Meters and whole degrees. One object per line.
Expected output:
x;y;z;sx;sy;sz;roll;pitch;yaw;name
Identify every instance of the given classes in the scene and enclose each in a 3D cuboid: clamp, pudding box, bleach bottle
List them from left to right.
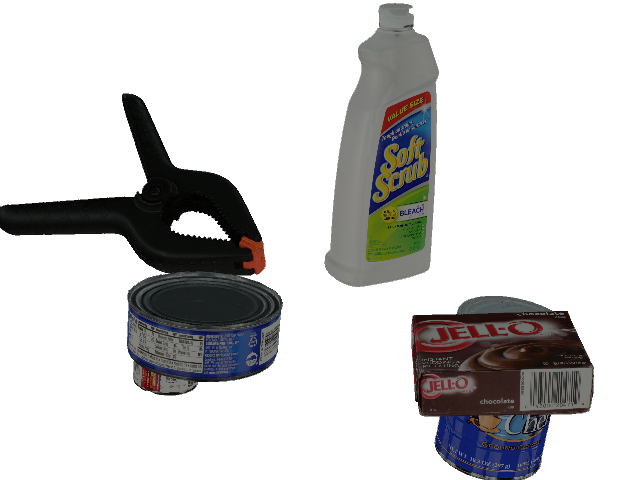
-0.127;-0.037;0.843;0.210;0.164;0.036;20;-33;18;clamp
0.057;-0.088;0.978;0.102;0.251;0.068;-10;24;-25;bleach bottle
0.119;0.081;0.718;0.113;0.039;0.090;0;21;2;pudding box

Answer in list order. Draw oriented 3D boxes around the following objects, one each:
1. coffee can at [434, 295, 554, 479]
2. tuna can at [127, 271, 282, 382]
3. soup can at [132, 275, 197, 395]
0.167;0.136;0.989;0.103;0.140;0.103;6;22;-3;coffee can
-0.065;0.047;0.594;0.086;0.034;0.086;5;17;-2;tuna can
-0.150;0.094;1.059;0.068;0.102;0.068;7;20;-3;soup can
